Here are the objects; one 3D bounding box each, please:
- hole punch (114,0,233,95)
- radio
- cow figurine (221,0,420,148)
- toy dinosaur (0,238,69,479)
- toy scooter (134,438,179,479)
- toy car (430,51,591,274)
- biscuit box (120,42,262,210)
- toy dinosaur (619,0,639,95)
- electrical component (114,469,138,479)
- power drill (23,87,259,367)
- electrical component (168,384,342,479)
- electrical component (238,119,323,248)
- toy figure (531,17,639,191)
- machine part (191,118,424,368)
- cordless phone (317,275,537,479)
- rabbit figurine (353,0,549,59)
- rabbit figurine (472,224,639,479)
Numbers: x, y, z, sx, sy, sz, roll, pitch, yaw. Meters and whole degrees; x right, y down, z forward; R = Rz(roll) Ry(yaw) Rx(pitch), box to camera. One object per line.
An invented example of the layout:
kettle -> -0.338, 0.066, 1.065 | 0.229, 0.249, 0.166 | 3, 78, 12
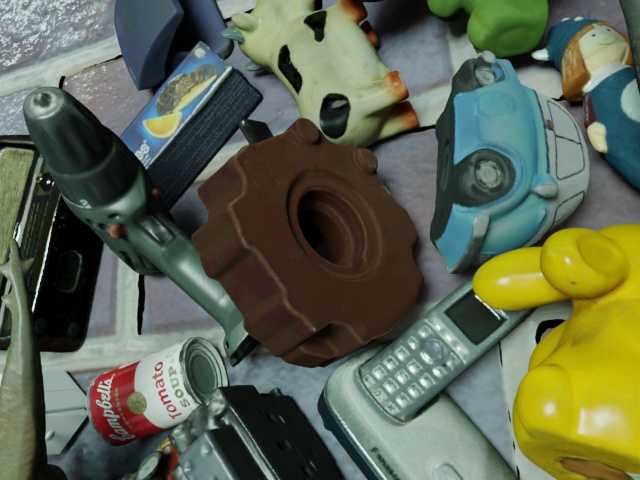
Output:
hole punch -> -0.172, -0.228, 0.571 | 0.116, 0.092, 0.142 | -32, 70, 16
radio -> -0.307, 0.005, 0.573 | 0.131, 0.073, 0.229 | 2, 78, 23
cow figurine -> -0.007, -0.162, 0.489 | 0.127, 0.085, 0.195 | -27, 69, 8
toy dinosaur -> -0.222, 0.232, 0.400 | 0.199, 0.105, 0.470 | 40, 120, 37
toy scooter -> -0.088, 0.223, 0.393 | 0.075, 0.135, 0.184 | -39, 64, 11
toy car -> 0.139, -0.053, 0.396 | 0.103, 0.109, 0.161 | 7, 67, 2
biscuit box -> -0.153, -0.096, 0.541 | 0.202, 0.062, 0.059 | -48, 63, 5
toy dinosaur -> 0.276, -0.036, 0.288 | 0.405, 0.131, 0.192 | 32, 84, 17
electrical component -> -0.155, 0.246, 0.463 | 0.078, 0.045, 0.102 | -38, 66, 9
power drill -> -0.121, 0.005, 0.426 | 0.207, 0.232, 0.086 | 34, 70, 8
electrical component -> -0.043, 0.166, 0.389 | 0.058, 0.134, 0.115 | -47, 67, 7
electrical component -> -0.046, -0.047, 0.471 | 0.048, 0.075, 0.119 | -46, 66, 32
toy figure -> 0.217, -0.110, 0.395 | 0.058, 0.064, 0.154 | -50, 55, 52
machine part -> -0.001, -0.001, 0.389 | 0.056, 0.179, 0.179 | -35, 63, 44
cordless phone -> 0.106, 0.112, 0.379 | 0.184, 0.088, 0.147 | -38, 64, -10
rabbit figurine -> 0.092, -0.237, 0.426 | 0.170, 0.121, 0.159 | 2, 51, 2
rabbit figurine -> 0.175, 0.058, 0.334 | 0.162, 0.122, 0.173 | 33, 64, -7
